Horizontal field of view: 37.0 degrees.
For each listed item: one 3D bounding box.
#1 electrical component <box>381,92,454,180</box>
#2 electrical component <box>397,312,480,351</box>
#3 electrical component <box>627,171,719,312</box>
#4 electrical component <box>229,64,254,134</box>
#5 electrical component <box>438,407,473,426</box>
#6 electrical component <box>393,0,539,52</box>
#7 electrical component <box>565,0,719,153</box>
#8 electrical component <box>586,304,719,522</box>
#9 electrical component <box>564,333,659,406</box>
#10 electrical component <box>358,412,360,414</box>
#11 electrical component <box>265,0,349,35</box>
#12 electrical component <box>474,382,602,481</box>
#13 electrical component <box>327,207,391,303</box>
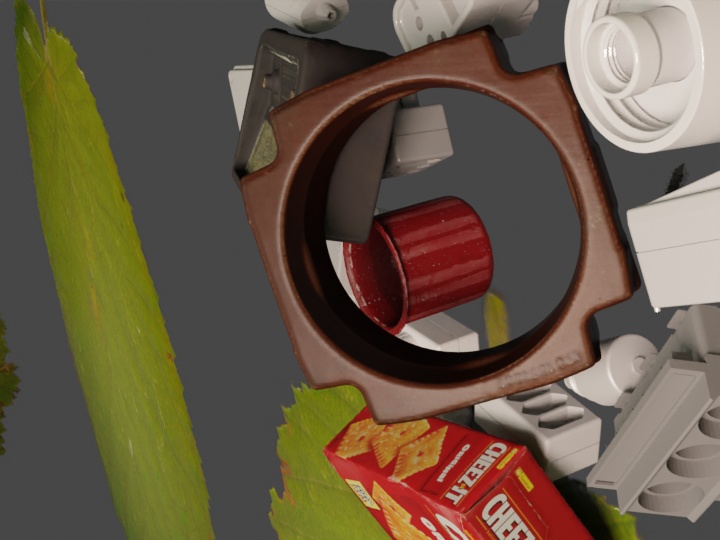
[{"bbox_3d":[0.028,-0.112,0.799,0.066,0.047,0.076,160,98,-66],"label":"electrical component"},{"bbox_3d":[0.042,0.067,0.853,0.083,0.076,0.047,31,133,56],"label":"electrical component"},{"bbox_3d":[0.177,-0.019,0.520,0.096,0.062,0.061,-13,94,66],"label":"electrical component"},{"bbox_3d":[-0.067,-0.135,0.975,0.109,0.056,0.108,19,122,61],"label":"electrical component"},{"bbox_3d":[0.068,0.129,0.877,0.043,0.043,0.062,49,148,42],"label":"electrical component"},{"bbox_3d":[0.068,-0.167,0.661,0.053,0.059,0.095,66,155,14],"label":"electrical component"},{"bbox_3d":[0.146,-0.109,0.529,0.108,0.060,0.108,44,143,47],"label":"electrical component"},{"bbox_3d":[0.177,0.077,0.573,0.121,0.079,0.063,105,170,-50],"label":"electrical component"},{"bbox_3d":[0.151,0.063,0.658,0.078,0.040,0.040,-30,78,66],"label":"electrical component"},{"bbox_3d":[0.032,0.119,0.908,0.047,0.076,0.083,34,135,55],"label":"electrical component"},{"bbox_3d":[-0.042,-0.217,0.884,0.081,0.043,0.043,39,140,52],"label":"electrical component"},{"bbox_3d":[0.122,0.120,0.750,0.083,0.047,0.075,41,140,50],"label":"electrical component"},{"bbox_3d":[0.000,0.000,0.884,0.062,0.061,0.096,150,128,-66],"label":"electrical component"}]
